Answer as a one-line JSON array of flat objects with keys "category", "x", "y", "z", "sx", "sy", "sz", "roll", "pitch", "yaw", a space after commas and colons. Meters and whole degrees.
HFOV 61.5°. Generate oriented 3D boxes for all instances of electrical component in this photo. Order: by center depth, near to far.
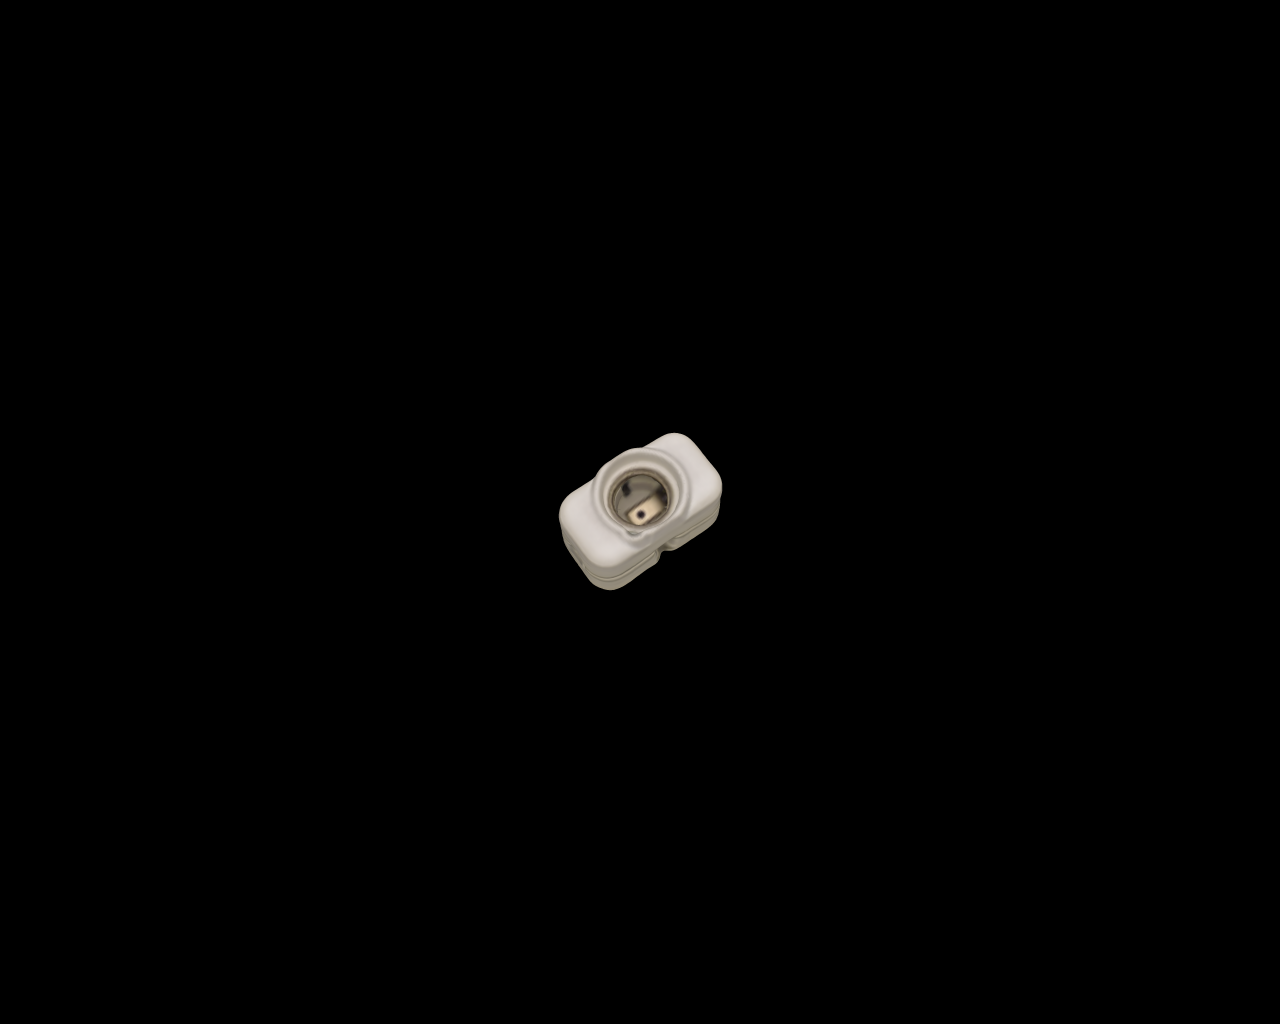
[{"category": "electrical component", "x": 0.001, "y": -0.003, "z": 0.650, "sx": 0.095, "sy": 0.054, "sz": 0.059, "roll": -33, "pitch": -16, "yaw": -11}]
